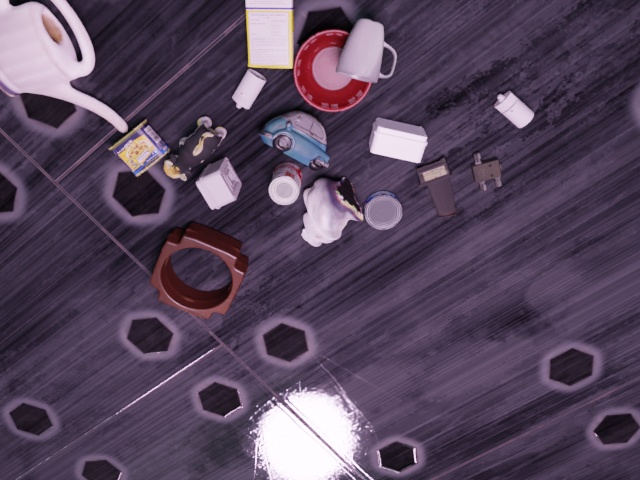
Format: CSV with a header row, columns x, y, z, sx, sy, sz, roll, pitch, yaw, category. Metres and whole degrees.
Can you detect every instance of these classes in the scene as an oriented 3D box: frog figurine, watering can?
x,y,z,sx,sy,sz,roll,pitch,yaw,category
0.004,-0.058,1.153,0.157,0.123,0.139,-36,76,26,frog figurine
-0.555,-0.348,1.046,0.224,0.106,0.340,-14,123,9,watering can
